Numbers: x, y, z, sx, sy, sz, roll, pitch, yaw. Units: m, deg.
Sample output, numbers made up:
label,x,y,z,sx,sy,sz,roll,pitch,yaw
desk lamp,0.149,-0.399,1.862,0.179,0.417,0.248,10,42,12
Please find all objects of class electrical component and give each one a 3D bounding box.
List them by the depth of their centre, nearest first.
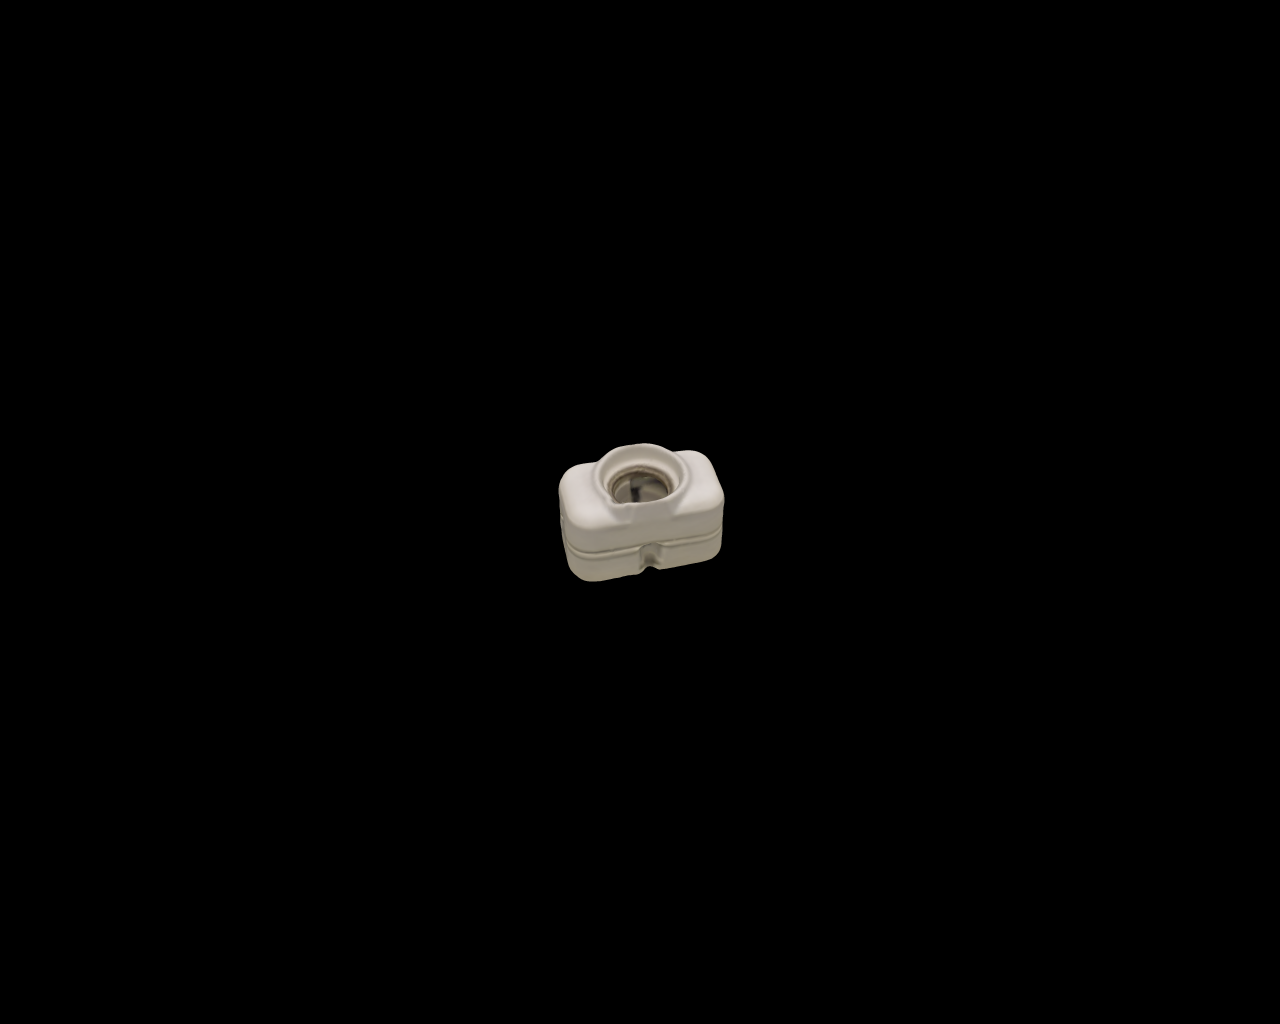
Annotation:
label,x,y,z,sx,sy,sz,roll,pitch,yaw
electrical component,0.001,-0.003,0.650,0.095,0.054,0.059,-9,-43,-8
